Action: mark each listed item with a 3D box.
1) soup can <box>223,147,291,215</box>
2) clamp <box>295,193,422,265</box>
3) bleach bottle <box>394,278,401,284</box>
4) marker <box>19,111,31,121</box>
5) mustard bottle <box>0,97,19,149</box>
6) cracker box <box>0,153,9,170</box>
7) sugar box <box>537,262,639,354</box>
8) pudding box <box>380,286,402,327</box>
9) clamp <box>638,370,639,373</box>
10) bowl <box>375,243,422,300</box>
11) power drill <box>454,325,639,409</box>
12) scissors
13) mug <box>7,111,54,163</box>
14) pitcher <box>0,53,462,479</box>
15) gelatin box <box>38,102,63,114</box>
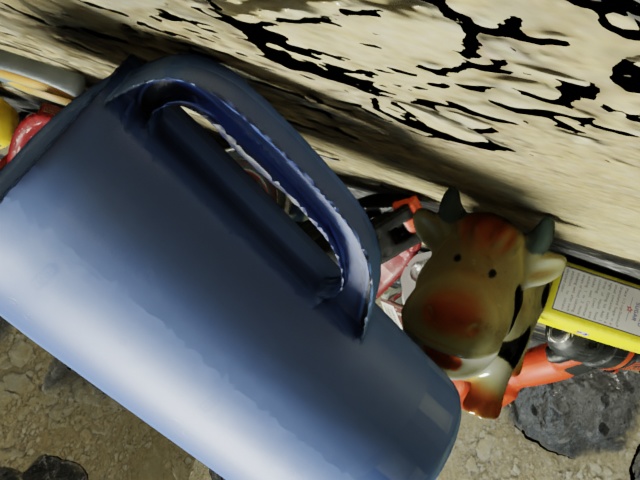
[{"bbox_3d":[-0.068,-0.031,0.734,0.068,0.068,0.102,20,178,-22],"label":"soup can"},{"bbox_3d":[-0.003,0.002,0.706,0.172,0.120,0.039,-19,118,23],"label":"clamp"},{"bbox_3d":[-0.007,0.001,1.008,0.250,0.068,0.103,18,-179,-36],"label":"bleach bottle"},{"bbox_3d":[-0.250,-0.105,0.966,0.020,0.020,0.121,21,176,-34],"label":"marker"},{"bbox_3d":[-0.302,-0.107,0.883,0.096,0.058,0.192,13,178,-4],"label":"mustard bottle"},{"bbox_3d":[-0.171,-0.007,0.824,0.164,0.072,0.214,42,169,-11],"label":"cracker box"},{"bbox_3d":[0.229,0.059,0.750,0.176,0.048,0.093,20,177,-3],"label":"sugar box"},{"bbox_3d":[0.117,0.057,1.031,0.090,0.039,0.114,-26,-170,-13],"label":"pudding box"},{"bbox_3d":[0.358,0.120,0.958,0.164,0.036,0.210,-2,-174,-2],"label":"clamp"},{"bbox_3d":[0.008,0.030,0.916,0.055,0.162,0.162,52,-173,16],"label":"bowl"},{"bbox_3d":[0.190,0.101,0.910,0.188,0.057,0.184,-20,158,38],"label":"power drill"},{"bbox_3d":[-0.225,-0.115,0.668,0.202,0.016,0.096,18,177,20],"label":"scissors"},{"bbox_3d":[-0.129,-0.045,0.659,0.081,0.117,0.093,-17,-115,-45],"label":"mug"},{"bbox_3d":[-0.042,0.033,0.506,0.242,0.145,0.149,42,171,-14],"label":"pitcher"},{"bbox_3d":[-0.180,-0.081,0.878,0.089,0.030,0.073,20,178,18],"label":"gelatin box"}]
